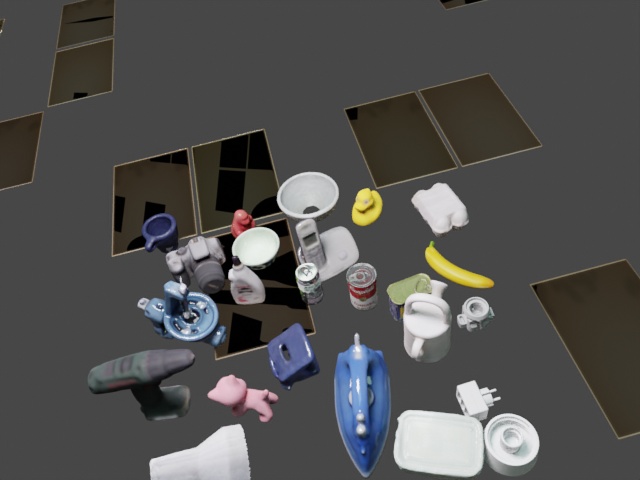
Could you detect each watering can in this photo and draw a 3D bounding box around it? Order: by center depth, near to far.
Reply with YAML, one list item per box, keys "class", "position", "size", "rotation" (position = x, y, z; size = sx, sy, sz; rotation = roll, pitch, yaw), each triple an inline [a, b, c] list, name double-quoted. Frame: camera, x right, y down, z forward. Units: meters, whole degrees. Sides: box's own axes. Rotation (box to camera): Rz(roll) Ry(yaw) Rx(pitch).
- class: "watering can"
  position: [0.225, 0.164, 1.206]
  size: [0.101, 0.194, 0.173]
  rotation: [-4, 50, 7]

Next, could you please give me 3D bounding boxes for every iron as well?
- class: "iron"
  position: [0.083, 0.320, 1.136]
  size: [0.118, 0.142, 0.258]
  rotation: [-5, 50, 5]

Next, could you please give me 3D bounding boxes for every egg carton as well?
- class: "egg carton"
  position: [0.310, -0.078, 1.472]
  size: [0.107, 0.069, 0.150]
  rotation: [-23, 51, -9]

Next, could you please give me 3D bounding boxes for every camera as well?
- class: "camera"
  position: [-0.302, 0.069, 1.433]
  size: [0.143, 0.101, 0.136]
  rotation: [-22, 51, -9]

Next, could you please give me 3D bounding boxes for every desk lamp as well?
- class: "desk lamp"
  position: [-0.210, 0.436, 1.043]
  size: [0.203, 0.214, 0.117]
  rotation: [-17, 50, -4]

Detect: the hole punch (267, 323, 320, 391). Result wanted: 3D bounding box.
- class: "hole punch"
  position: [-0.062, 0.253, 1.248]
  size: [0.101, 0.091, 0.108]
  rotation: [-22, 51, -8]

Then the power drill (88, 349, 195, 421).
- class: "power drill"
  position: [-0.343, 0.296, 1.183]
  size: [0.229, 0.209, 0.075]
  rotation: [-8, 50, 3]

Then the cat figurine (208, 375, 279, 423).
- class: "cat figurine"
  position: [-0.161, 0.322, 1.191]
  size: [0.127, 0.118, 0.067]
  rotation: [3, 51, 12]

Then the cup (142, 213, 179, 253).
- class: "cup"
  position: [-0.416, 0.002, 1.511]
  size: [0.091, 0.095, 0.118]
  rotation: [8, 53, 16]

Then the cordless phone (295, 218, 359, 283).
- class: "cordless phone"
  position: [0.013, 0.005, 1.378]
  size: [0.148, 0.185, 0.094]
  rotation: [-30, 52, -15]

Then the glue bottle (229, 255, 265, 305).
- class: "glue bottle"
  position: [-0.181, 0.091, 1.347]
  size: [0.078, 0.173, 0.037]
  rotation: [-8, 50, 3]

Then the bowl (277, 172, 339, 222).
- class: "bowl"
  position: [-0.028, -0.101, 1.544]
  size: [0.167, 0.075, 0.167]
  rotation: [-5, 50, 6]

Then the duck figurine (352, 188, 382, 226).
- class: "duck figurine"
  position: [0.123, -0.100, 1.510]
  size: [0.077, 0.086, 0.105]
  rotation: [22, 58, 25]

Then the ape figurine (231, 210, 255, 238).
- class: "ape figurine"
  position: [-0.203, -0.042, 1.513]
  size: [0.076, 0.092, 0.078]
  rotation: [15, 55, 21]

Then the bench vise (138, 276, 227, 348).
- class: "bench vise"
  position: [-0.328, 0.163, 1.282]
  size: [0.207, 0.220, 0.121]
  rotation: [-3, 51, 8]
